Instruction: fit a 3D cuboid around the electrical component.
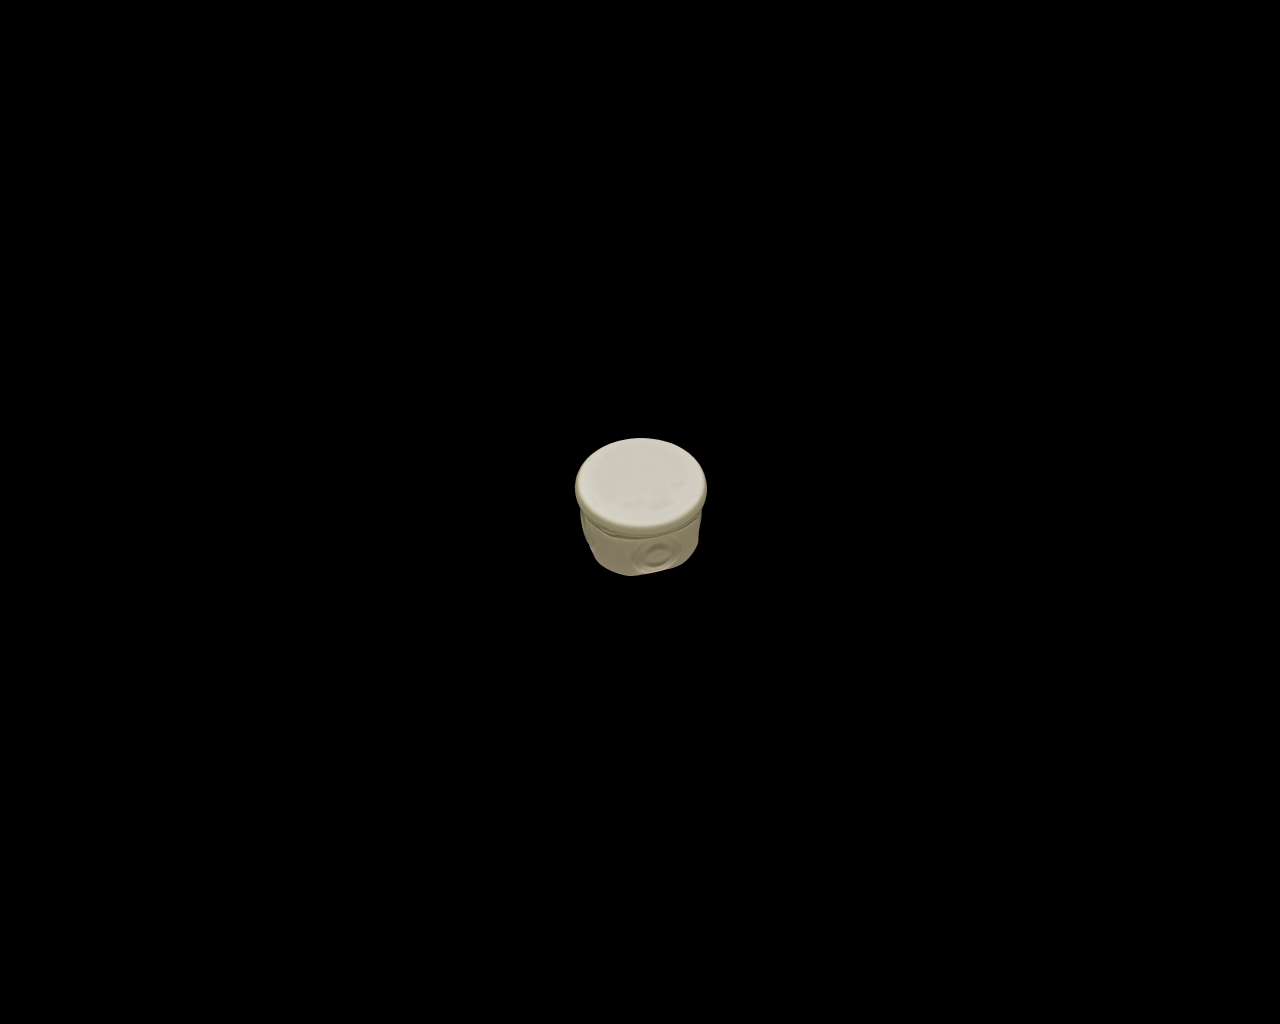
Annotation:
[{"bbox_3d":[0.001,-0.003,0.650,0.080,0.080,0.050,0,-44,0],"label":"electrical component"}]
